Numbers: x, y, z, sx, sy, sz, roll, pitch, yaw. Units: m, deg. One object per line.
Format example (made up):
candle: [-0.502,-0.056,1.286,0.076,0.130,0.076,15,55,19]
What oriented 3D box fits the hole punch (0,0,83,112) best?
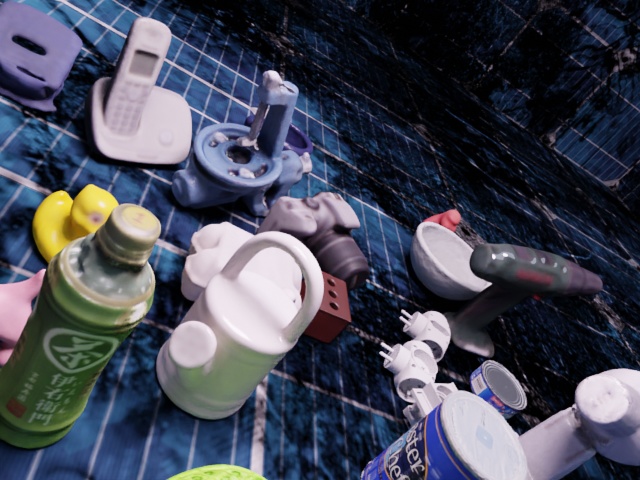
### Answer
hole punch: [-0.371,-0.235,0.732,0.109,0.091,0.101,25,32,-23]

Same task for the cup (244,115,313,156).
cup: [-0.083,-0.143,0.925,0.118,0.095,0.091,23,33,-25]

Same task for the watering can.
watering can: [-0.070,0.078,0.530,0.101,0.194,0.173,34,29,-7]

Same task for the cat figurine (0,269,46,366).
cat figurine: [-0.270,0.042,0.432,0.128,0.117,0.067,3,45,-47]

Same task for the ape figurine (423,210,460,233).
ape figurine: [0.237,-0.023,1.122,0.078,0.092,0.076,36,29,-6]

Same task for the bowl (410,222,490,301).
bowl: [0.219,0.050,1.017,0.168,0.074,0.167,28,31,-18]

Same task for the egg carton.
egg carton: [-0.089,0.045,0.681,0.151,0.069,0.107,27,31,-20]

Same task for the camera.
camera: [0.008,0.003,0.818,0.144,0.100,0.136,2,46,-48]

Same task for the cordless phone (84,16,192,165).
cordless phone: [-0.216,-0.191,0.749,0.148,0.185,0.094,-4,50,-51]

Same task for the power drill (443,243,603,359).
power drill: [0.306,0.094,0.917,0.230,0.208,0.075,22,33,-27]

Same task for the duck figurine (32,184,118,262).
duck figurine: [-0.239,-0.019,0.585,0.104,0.086,0.078,47,30,14]

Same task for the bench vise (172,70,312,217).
bench vise: [-0.082,-0.136,0.788,0.121,0.219,0.208,44,29,10]

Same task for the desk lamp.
desk lamp: [0.324,0.245,0.721,0.204,0.213,0.117,13,38,-38]
